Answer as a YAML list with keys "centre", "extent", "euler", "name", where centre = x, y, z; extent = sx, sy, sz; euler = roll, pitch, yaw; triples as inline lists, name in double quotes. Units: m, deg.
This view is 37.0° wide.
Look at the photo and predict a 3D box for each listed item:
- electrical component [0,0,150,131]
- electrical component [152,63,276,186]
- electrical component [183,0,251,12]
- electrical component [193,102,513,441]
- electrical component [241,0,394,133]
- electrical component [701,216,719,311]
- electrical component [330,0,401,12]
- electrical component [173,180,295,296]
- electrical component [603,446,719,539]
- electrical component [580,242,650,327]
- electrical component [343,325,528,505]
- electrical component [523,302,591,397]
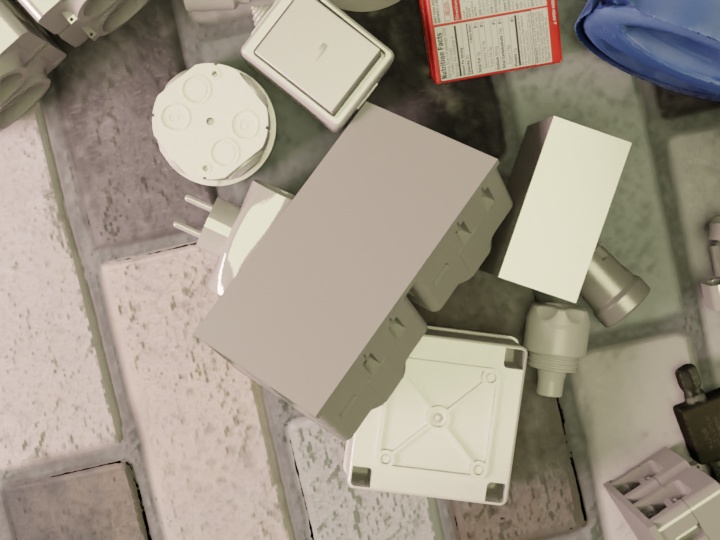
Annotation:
- centre: [-0.205, -0.159, 0.669]
  extent: [0.186, 0.105, 0.060]
  euler: [-42, 94, 1]
  name: "electrical component"
- centre: [-0.096, -0.095, 0.705]
  extent: [0.080, 0.051, 0.080]
  euler: [0, 93, -2]
  name: "electrical component"
- centre: [-0.084, -0.191, 0.705]
  extent: [0.078, 0.040, 0.040]
  euler: [-4, 94, -3]
  name: "electrical component"
- centre: [0.000, 0.000, 0.673]
  extent: [0.105, 0.060, 0.186]
  euler: [29, 77, 32]
  name: "electrical component"
- centre: [-0.033, -0.143, 0.700]
  extent: [0.096, 0.061, 0.061]
  euler: [38, 91, -4]
  name: "electrical component"
- centre: [0.267, -0.011, 0.722]
  extent: [0.078, 0.058, 0.057]
  euler: [-14, 97, -1]
  name: "electrical component"
- centre: [0.000, -0.229, 0.707]
  extent: [0.099, 0.064, 0.099]
  euler: [0, 80, 1]
  name: "electrical component"
- centre: [-0.083, -0.024, 0.710]
  extent: [0.079, 0.044, 0.077]
  euler: [24, 97, -7]
  name: "electrical component"
- centre: [0.248, 0.215, 0.710]
  extent: [0.060, 0.105, 0.186]
  euler: [-33, 94, 0]
  name: "electrical component"
- centre: [0.166, 0.009, 0.728]
  extent: [0.040, 0.040, 0.046]
  euler: [-43, 89, 1]
  name: "electrical component"
- centre: [0.049, 0.094, 0.719]
  extent: [0.109, 0.056, 0.108]
  euler: [7, 93, -3]
  name: "electrical component"
- centre: [0.132, 0.054, 0.727]
  extent: [0.043, 0.043, 0.062]
  euler: [6, 95, -3]
  name: "electrical component"
